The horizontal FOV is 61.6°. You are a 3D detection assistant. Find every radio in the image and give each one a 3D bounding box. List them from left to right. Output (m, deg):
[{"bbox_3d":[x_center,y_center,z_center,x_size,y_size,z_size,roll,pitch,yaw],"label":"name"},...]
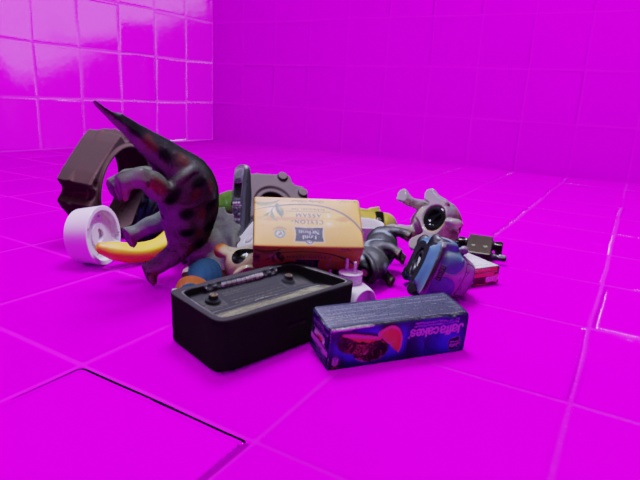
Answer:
[{"bbox_3d":[-0.076,0.092,0.723,0.229,0.073,0.131,-10,20,-44],"label":"radio"}]

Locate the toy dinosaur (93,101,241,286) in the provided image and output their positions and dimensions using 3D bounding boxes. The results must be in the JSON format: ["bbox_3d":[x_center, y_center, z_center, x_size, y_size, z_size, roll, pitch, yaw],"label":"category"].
[{"bbox_3d":[-0.227,-0.064,0.869,0.192,0.404,0.131,-28,58,-27],"label":"toy dinosaur"}]

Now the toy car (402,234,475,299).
[{"bbox_3d":[0.204,0.053,0.905,0.103,0.109,0.161,26,4,-1],"label":"toy car"}]

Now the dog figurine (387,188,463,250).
[{"bbox_3d":[0.249,-0.017,1.073,0.190,0.121,0.173,23,7,-39],"label":"dog figurine"}]

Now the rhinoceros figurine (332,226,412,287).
[{"bbox_3d":[0.091,0.027,0.958,0.112,0.073,0.190,24,35,21],"label":"rhinoceros figurine"}]

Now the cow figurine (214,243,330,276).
[{"bbox_3d":[-0.066,0.038,0.909,0.195,0.085,0.127,-9,20,-30],"label":"cow figurine"}]

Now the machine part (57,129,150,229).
[{"bbox_3d":[-0.443,-0.116,1.134,0.087,0.200,0.201,10,61,12],"label":"machine part"}]

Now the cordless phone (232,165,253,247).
[{"bbox_3d":[-0.126,-0.054,1.025,0.089,0.184,0.147,-1,2,-34],"label":"cordless phone"}]

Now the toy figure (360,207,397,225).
[{"bbox_3d":[0.083,-0.027,1.198,0.180,0.082,0.089,4,25,-14],"label":"toy figure"}]

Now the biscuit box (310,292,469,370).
[{"bbox_3d":[0.092,0.115,0.692,0.203,0.059,0.063,-4,22,-21],"label":"biscuit box"}]

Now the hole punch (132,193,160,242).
[{"bbox_3d":[-0.341,-0.049,1.120,0.092,0.142,0.116,25,21,-16],"label":"hole punch"}]

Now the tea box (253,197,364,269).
[{"bbox_3d":[-0.022,-0.010,0.849,0.170,0.068,0.098,1,55,-9],"label":"tea box"}]

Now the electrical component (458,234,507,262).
[{"bbox_3d":[0.342,0.021,1.141,0.102,0.045,0.078,4,43,15],"label":"electrical component"}]

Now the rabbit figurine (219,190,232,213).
[{"bbox_3d":[-0.208,-0.083,1.267,0.170,0.121,0.159,2,8,-15],"label":"rabbit figurine"}]

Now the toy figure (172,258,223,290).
[{"bbox_3d":[-0.183,0.074,0.808,0.064,0.057,0.154,-2,19,3],"label":"toy figure"}]

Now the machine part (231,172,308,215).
[{"bbox_3d":[-0.106,-0.067,1.162,0.179,0.179,0.056,-3,-27,-20],"label":"machine part"}]
